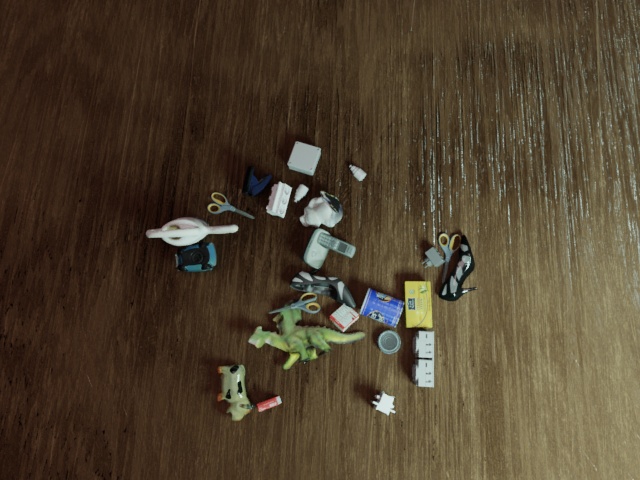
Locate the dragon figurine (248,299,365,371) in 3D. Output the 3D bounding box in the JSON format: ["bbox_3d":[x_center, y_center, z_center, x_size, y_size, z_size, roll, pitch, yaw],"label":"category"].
[{"bbox_3d":[-0.061,0.325,1.888,0.413,0.120,0.246,-18,68,-20],"label":"dragon figurine"}]

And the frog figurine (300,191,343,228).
[{"bbox_3d":[0.006,-0.101,2.013,0.138,0.124,0.157,46,118,4],"label":"frog figurine"}]

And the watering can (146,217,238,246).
[{"bbox_3d":[-0.469,-0.035,1.942,0.348,0.225,0.104,-3,95,0],"label":"watering can"}]
